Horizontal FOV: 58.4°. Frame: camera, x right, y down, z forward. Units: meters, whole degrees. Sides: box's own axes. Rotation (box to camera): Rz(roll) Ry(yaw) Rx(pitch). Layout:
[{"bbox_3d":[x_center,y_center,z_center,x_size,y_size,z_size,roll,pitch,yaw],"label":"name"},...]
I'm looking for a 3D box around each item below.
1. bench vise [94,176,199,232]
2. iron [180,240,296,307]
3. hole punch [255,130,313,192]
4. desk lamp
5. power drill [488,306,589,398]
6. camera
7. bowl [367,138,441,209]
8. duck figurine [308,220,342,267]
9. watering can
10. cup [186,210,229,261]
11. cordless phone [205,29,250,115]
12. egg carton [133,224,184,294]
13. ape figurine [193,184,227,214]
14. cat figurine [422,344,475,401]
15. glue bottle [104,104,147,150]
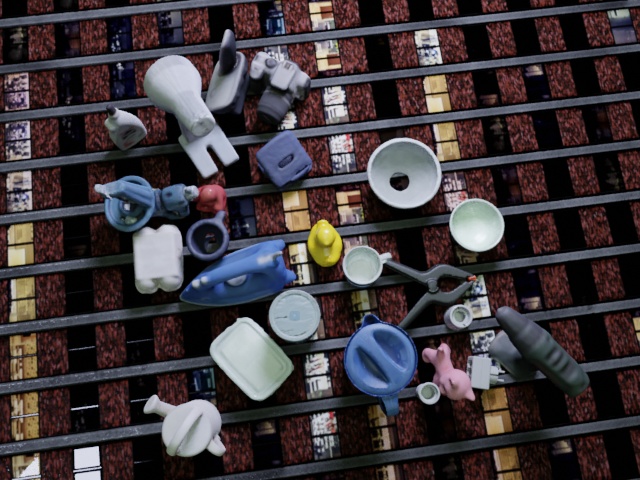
[{"bbox_3d":[-0.374,-0.099,1.209,0.207,0.220,0.121,-30,80,-7],"label":"bench vise"},{"bbox_3d":[-0.186,0.076,1.217,0.258,0.141,0.118,-20,79,-5],"label":"iron"},{"bbox_3d":[-0.079,-0.179,1.300,0.109,0.091,0.101,-39,82,-9],"label":"hole punch"},{"bbox_3d":[-0.276,-0.269,1.251,0.118,0.213,0.203,-34,81,-8],"label":"desk lamp"},{"bbox_3d":[0.423,0.226,1.168,0.229,0.208,0.076,40,80,7],"label":"power drill"},{"bbox_3d":[-0.109,-0.350,1.330,0.143,0.101,0.137,25,78,4],"label":"camera"},{"bbox_3d":[0.188,-0.143,1.308,0.167,0.075,0.167,0,78,-1],"label":"bowl"},{"bbox_3d":[0.012,0.005,1.266,0.077,0.086,0.104,-9,78,-3],"label":"duck figurine"},{"bbox_3d":[-0.265,0.370,1.125,0.173,0.194,0.101,12,78,1],"label":"watering can"},{"bbox_3d":[-0.234,-0.004,1.256,0.091,0.095,0.118,24,78,4],"label":"cup"},{"bbox_3d":[-0.217,-0.375,1.290,0.094,0.185,0.148,10,78,1],"label":"cordless phone"},{"bbox_3d":[-0.353,0.041,1.256,0.107,0.069,0.150,-8,78,-3],"label":"egg carton"},{"bbox_3d":[-0.245,-0.094,1.276,0.076,0.092,0.078,-39,81,-9],"label":"ape figurine"},{"bbox_3d":[0.271,0.281,1.198,0.067,0.118,0.128,-20,79,-5],"label":"cat figurine"},{"bbox_3d":[-0.439,-0.257,1.264,0.078,0.173,0.037,-42,82,-9],"label":"glue bottle"}]
